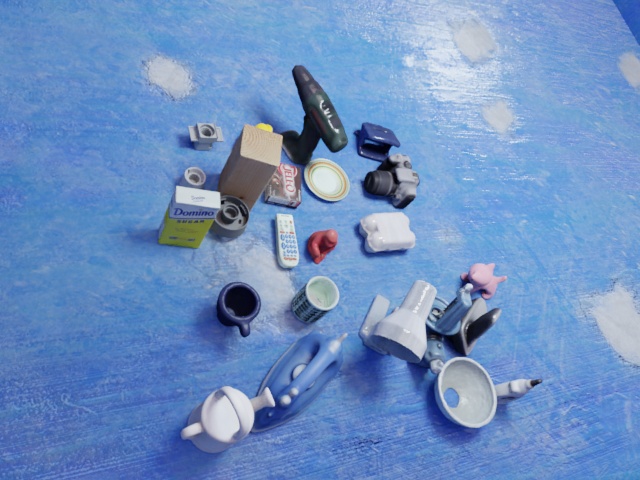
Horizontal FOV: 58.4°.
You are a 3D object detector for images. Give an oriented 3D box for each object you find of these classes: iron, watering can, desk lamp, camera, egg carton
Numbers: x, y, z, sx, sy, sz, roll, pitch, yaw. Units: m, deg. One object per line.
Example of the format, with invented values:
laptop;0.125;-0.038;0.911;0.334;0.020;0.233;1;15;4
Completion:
iron;-0.038;0.287;1.177;0.118;0.141;0.259;45;53;1
watering can;-0.168;0.322;1.057;0.101;0.193;0.173;47;53;3
desk lamp;0.176;0.189;1.298;0.118;0.213;0.203;33;53;-7
camera;0.194;-0.173;1.578;0.137;0.100;0.143;3;62;-26
egg carton;0.177;-0.019;1.503;0.151;0.069;0.107;-5;66;-29

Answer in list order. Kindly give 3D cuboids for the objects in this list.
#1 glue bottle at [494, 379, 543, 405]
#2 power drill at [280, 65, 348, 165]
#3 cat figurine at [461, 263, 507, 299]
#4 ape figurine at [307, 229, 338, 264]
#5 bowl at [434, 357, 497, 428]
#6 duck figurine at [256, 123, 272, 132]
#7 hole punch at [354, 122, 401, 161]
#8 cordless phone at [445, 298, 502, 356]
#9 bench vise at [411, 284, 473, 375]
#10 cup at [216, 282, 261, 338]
glue bottle;0.470;0.360;1.381;0.078;0.173;0.037;8;60;-23
power drill;-0.031;-0.299;1.463;0.076;0.208;0.229;-32;81;-36
cat figurine;0.443;0.102;1.544;0.128;0.117;0.067;12;59;-21
ape figurine;0.013;0.005;1.391;0.078;0.092;0.076;-5;66;-29
bowl;0.333;0.370;1.366;0.168;0.074;0.167;13;59;-21
duck figurine;-0.162;-0.257;1.449;0.077;0.086;0.105;48;53;4
hole punch;0.165;-0.293;1.636;0.109;0.091;0.101;11;59;-22
cordless phone;0.405;0.198;1.429;0.094;0.184;0.148;41;53;-1
bench vise;0.298;0.204;1.349;0.122;0.219;0.207;2;63;-26
cup;-0.177;0.158;1.206;0.092;0.094;0.117;-6;66;-30
